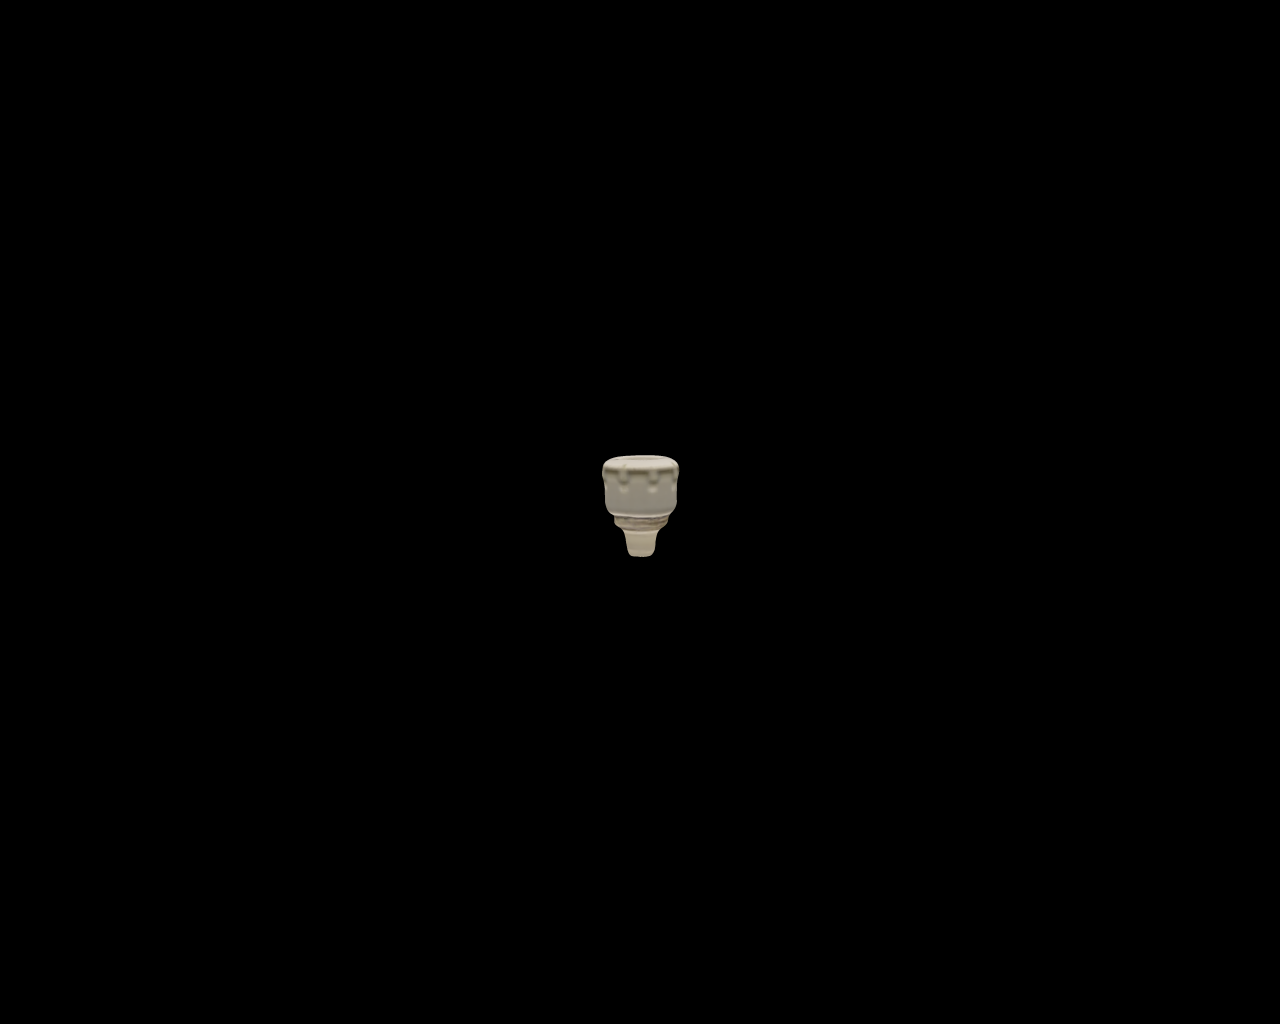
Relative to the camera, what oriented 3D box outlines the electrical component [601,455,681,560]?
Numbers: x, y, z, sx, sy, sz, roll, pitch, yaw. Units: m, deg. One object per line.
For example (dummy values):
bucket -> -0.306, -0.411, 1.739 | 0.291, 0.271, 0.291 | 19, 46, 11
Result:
electrical component -> 0.001, -0.003, 0.650 | 0.048, 0.062, 0.048 | 0, 9, 0
